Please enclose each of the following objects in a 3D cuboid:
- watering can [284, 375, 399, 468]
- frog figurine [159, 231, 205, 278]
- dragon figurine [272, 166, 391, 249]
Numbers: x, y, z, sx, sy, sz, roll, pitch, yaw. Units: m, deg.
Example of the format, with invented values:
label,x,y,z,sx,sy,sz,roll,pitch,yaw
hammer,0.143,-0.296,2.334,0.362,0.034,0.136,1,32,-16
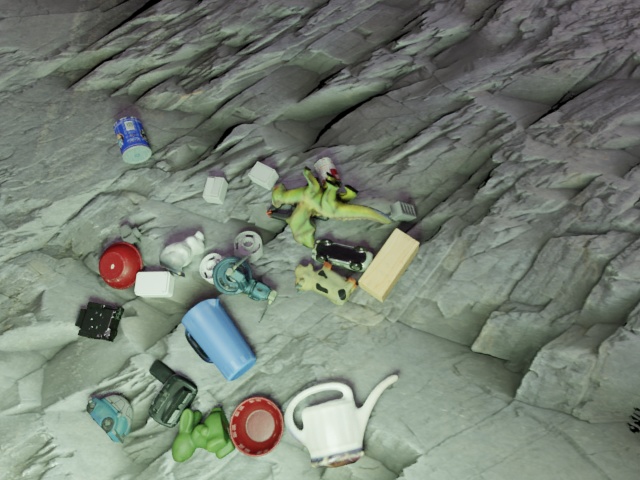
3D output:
label,x,y,z,sx,sy,sz,roll,pitch,yaw
watering can,0.074,0.512,1.460,0.347,0.102,0.228,-13,70,2
frog figurine,-0.449,0.033,1.689,0.122,0.136,0.161,25,76,-2
dragon figurine,0.005,-0.084,1.662,0.414,0.122,0.240,37,105,20
